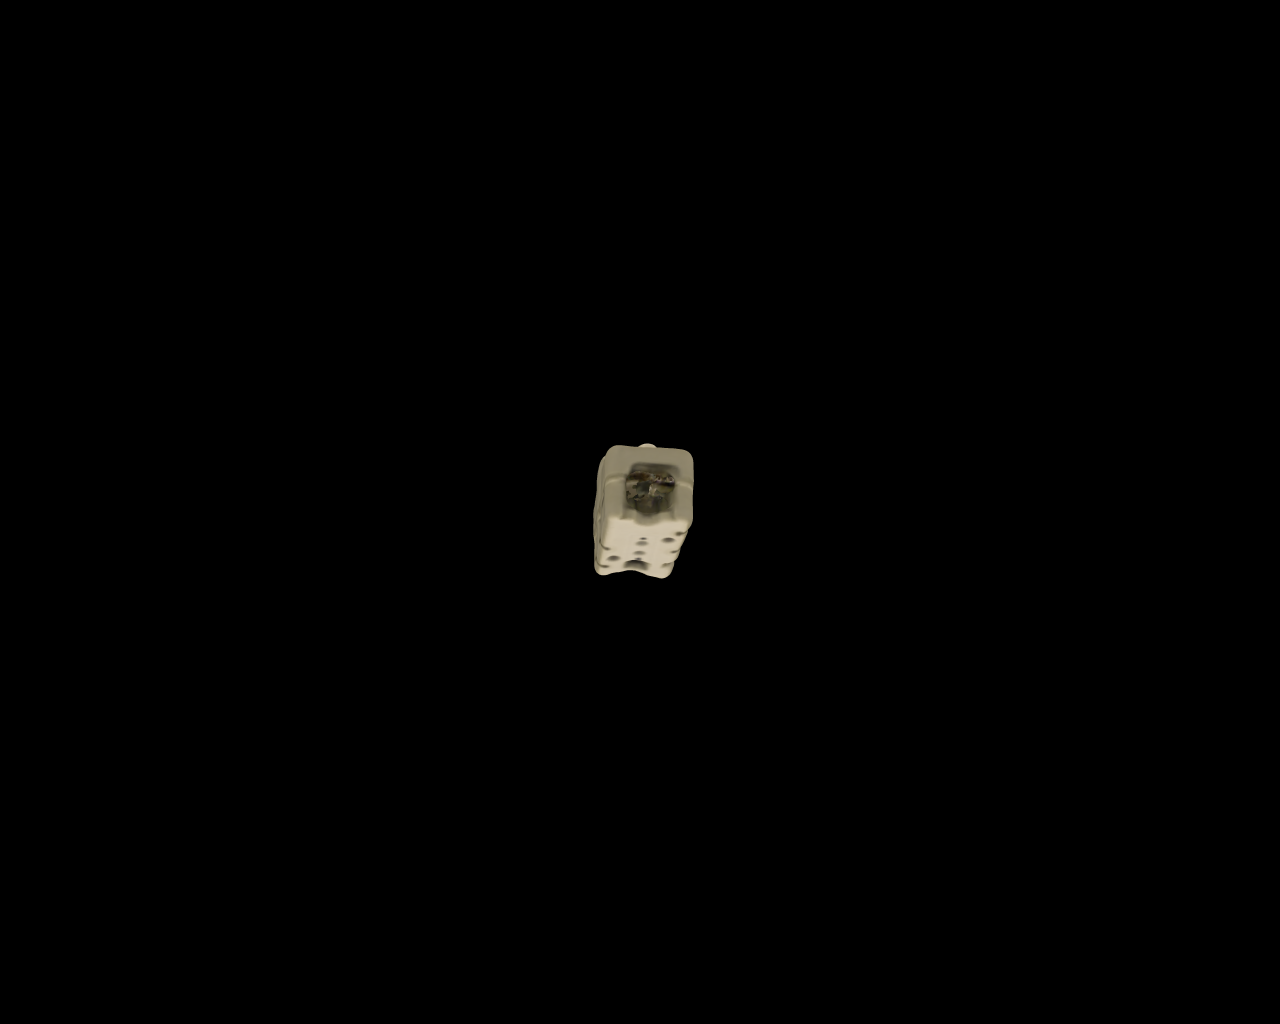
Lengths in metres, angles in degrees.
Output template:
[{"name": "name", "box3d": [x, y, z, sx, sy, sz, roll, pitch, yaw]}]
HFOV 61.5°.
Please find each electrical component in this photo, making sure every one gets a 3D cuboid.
[{"name": "electrical component", "box3d": [0.001, -0.003, 0.650, 0.050, 0.056, 0.089, 3, -26, -7]}]
